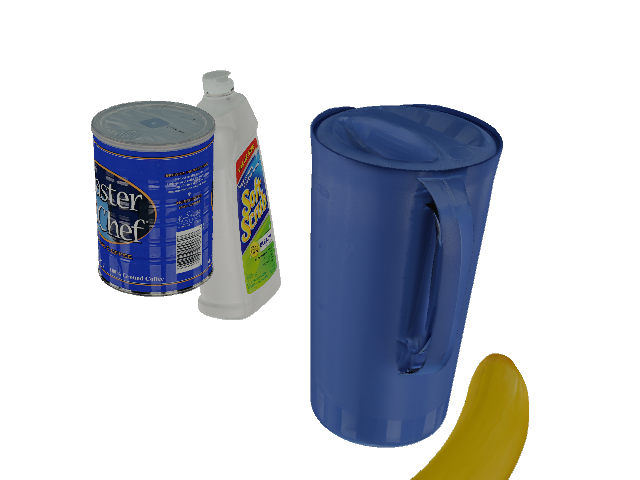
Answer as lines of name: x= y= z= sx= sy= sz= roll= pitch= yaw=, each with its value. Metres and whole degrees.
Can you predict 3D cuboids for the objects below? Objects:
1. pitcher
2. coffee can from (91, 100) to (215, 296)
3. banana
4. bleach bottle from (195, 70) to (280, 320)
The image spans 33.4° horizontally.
pitcher: x=0.055 y=0.032 z=0.776 sx=0.145 sy=0.243 sz=0.149 roll=16 pitch=29 yaw=23
coffee can: x=-0.142 y=-0.037 z=0.918 sx=0.103 sy=0.140 sz=0.103 roll=3 pitch=27 yaw=-2
banana: x=0.063 y=0.117 z=0.553 sx=0.070 sy=0.037 sz=0.197 roll=20 pitch=40 yaw=37
bleach bottle: x=-0.097 y=-0.050 z=1.115 sx=0.068 sy=0.251 sz=0.102 roll=7 pitch=27 yaw=27
